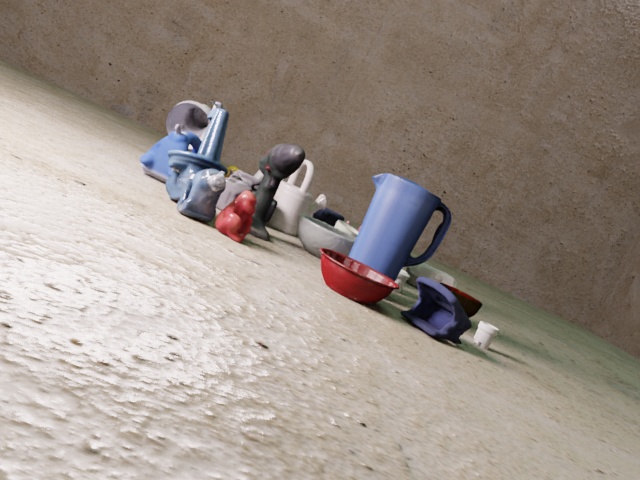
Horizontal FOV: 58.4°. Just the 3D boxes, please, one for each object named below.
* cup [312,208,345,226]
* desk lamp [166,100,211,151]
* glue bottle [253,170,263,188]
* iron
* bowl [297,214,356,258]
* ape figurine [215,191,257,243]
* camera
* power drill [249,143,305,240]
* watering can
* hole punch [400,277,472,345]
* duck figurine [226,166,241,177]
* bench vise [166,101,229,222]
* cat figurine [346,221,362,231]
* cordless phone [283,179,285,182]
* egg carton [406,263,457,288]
[{"bbox_3d":[0.009,-0.042,1.631,0.091,0.095,0.118,26,6,9],"label":"cup"},{"bbox_3d":[-0.360,-0.274,1.562,0.118,0.213,0.203,24,6,-8],"label":"desk lamp"},{"bbox_3d":[-0.174,-0.184,1.735,0.078,0.173,0.037,20,8,-39],"label":"glue bottle"},{"bbox_3d":[-0.329,-0.201,1.408,0.118,0.141,0.259,26,6,8],"label":"iron"},{"bbox_3d":[0.012,0.005,1.340,0.167,0.075,0.167,25,6,-3],"label":"bowl"},{"bbox_3d":[-0.148,-0.048,1.067,0.076,0.092,0.078,29,7,33],"label":"ape figurine"},{"bbox_3d":[-0.173,-0.105,1.403,0.137,0.101,0.143,25,6,-3],"label":"camera"},{"bbox_3d":[-0.105,-0.112,1.228,0.076,0.208,0.229,23,6,-20],"label":"power drill"},{"bbox_3d":[-0.064,-0.117,1.502,0.100,0.194,0.174,30,8,38],"label":"watering can"},{"bbox_3d":[0.219,0.127,1.051,0.101,0.091,0.108,20,8,-38],"label":"hole punch"},{"bbox_3d":[-0.267,-0.179,1.734,0.105,0.086,0.077,21,7,-35],"label":"duck figurine"},{"bbox_3d":[-0.209,-0.153,1.110,0.206,0.220,0.122,30,8,37],"label":"bench vise"},{"bbox_3d":[0.121,-0.016,1.749,0.128,0.118,0.067,22,7,-25],"label":"cat figurine"},{"bbox_3d":[-0.103,-0.152,1.686,0.148,0.185,0.094,23,6,-18],"label":"cordless phone"},{"bbox_3d":[0.320,0.116,1.652,0.150,0.069,0.107,24,6,-7],"label":"egg carton"}]
